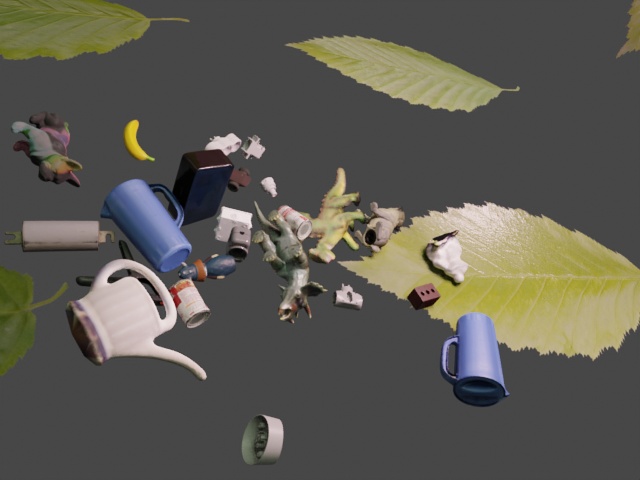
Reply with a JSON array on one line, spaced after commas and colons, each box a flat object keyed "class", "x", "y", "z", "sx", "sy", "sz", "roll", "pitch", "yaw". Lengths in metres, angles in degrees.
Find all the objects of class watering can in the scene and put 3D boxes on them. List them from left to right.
[{"class": "watering can", "x": -0.418, "y": 0.205, "z": 1.153, "sx": 0.227, "sy": 0.102, "sz": 0.350, "roll": -25, "pitch": 75, "yaw": -36}]

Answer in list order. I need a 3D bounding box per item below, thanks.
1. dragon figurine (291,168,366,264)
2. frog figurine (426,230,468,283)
[{"class": "dragon figurine", "x": 0.005, "y": -0.082, "z": 1.635, "sx": 0.243, "sy": 0.119, "sz": 0.420, "roll": -1, "pitch": 48, "yaw": -15}, {"class": "frog figurine", "x": 0.427, "y": 0.063, "z": 1.710, "sx": 0.139, "sy": 0.122, "sz": 0.158, "roll": -32, "pitch": 103, "yaw": -51}]
